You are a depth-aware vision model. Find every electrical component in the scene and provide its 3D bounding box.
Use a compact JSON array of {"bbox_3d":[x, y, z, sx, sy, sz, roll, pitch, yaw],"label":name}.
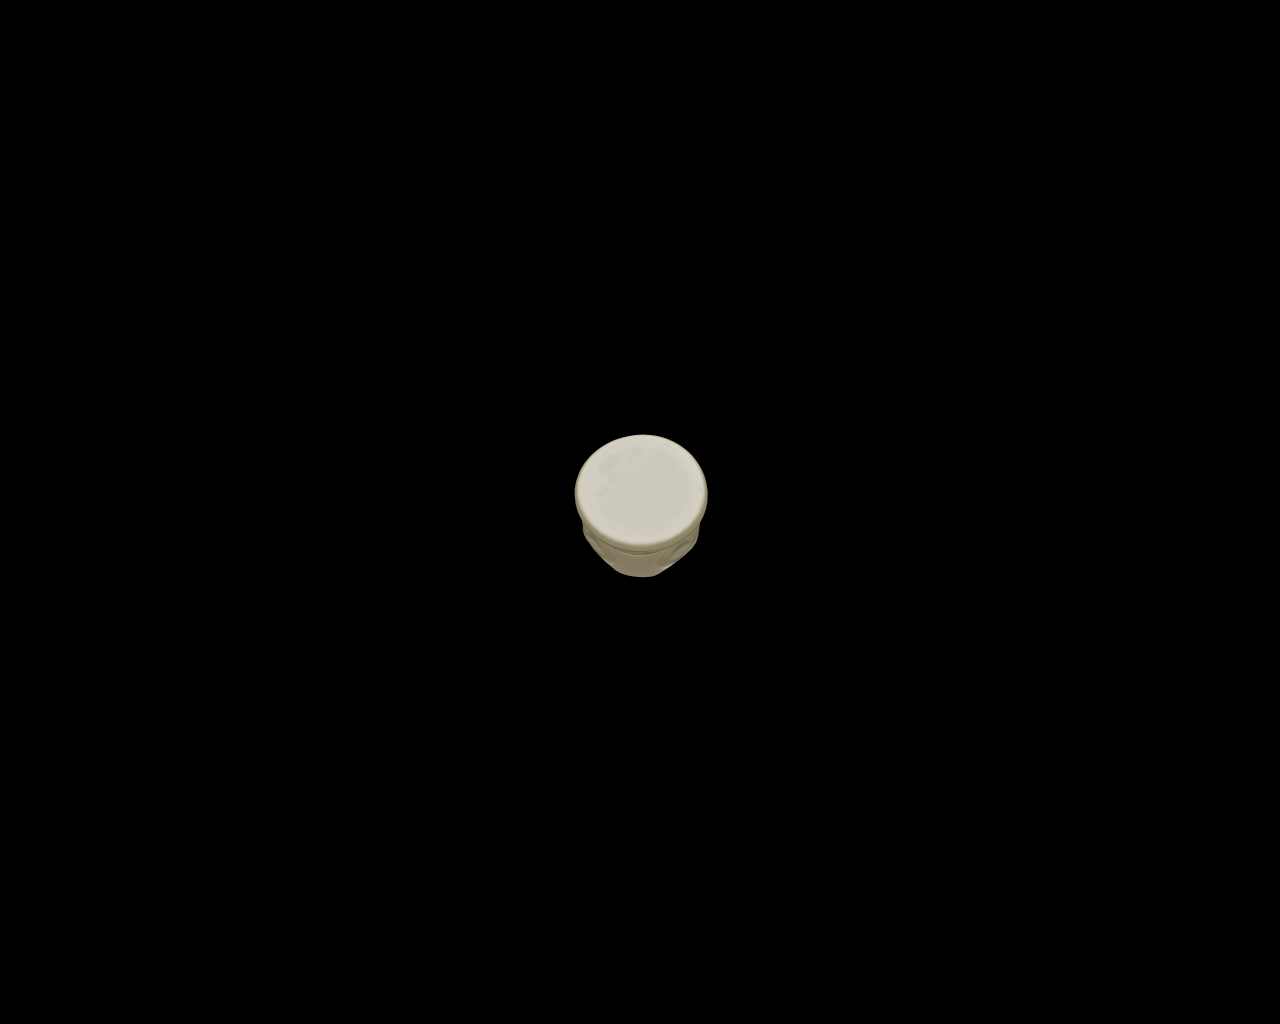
[{"bbox_3d":[0.001,-0.003,0.650,0.080,0.080,0.051,0,-29,0],"label":"electrical component"}]
